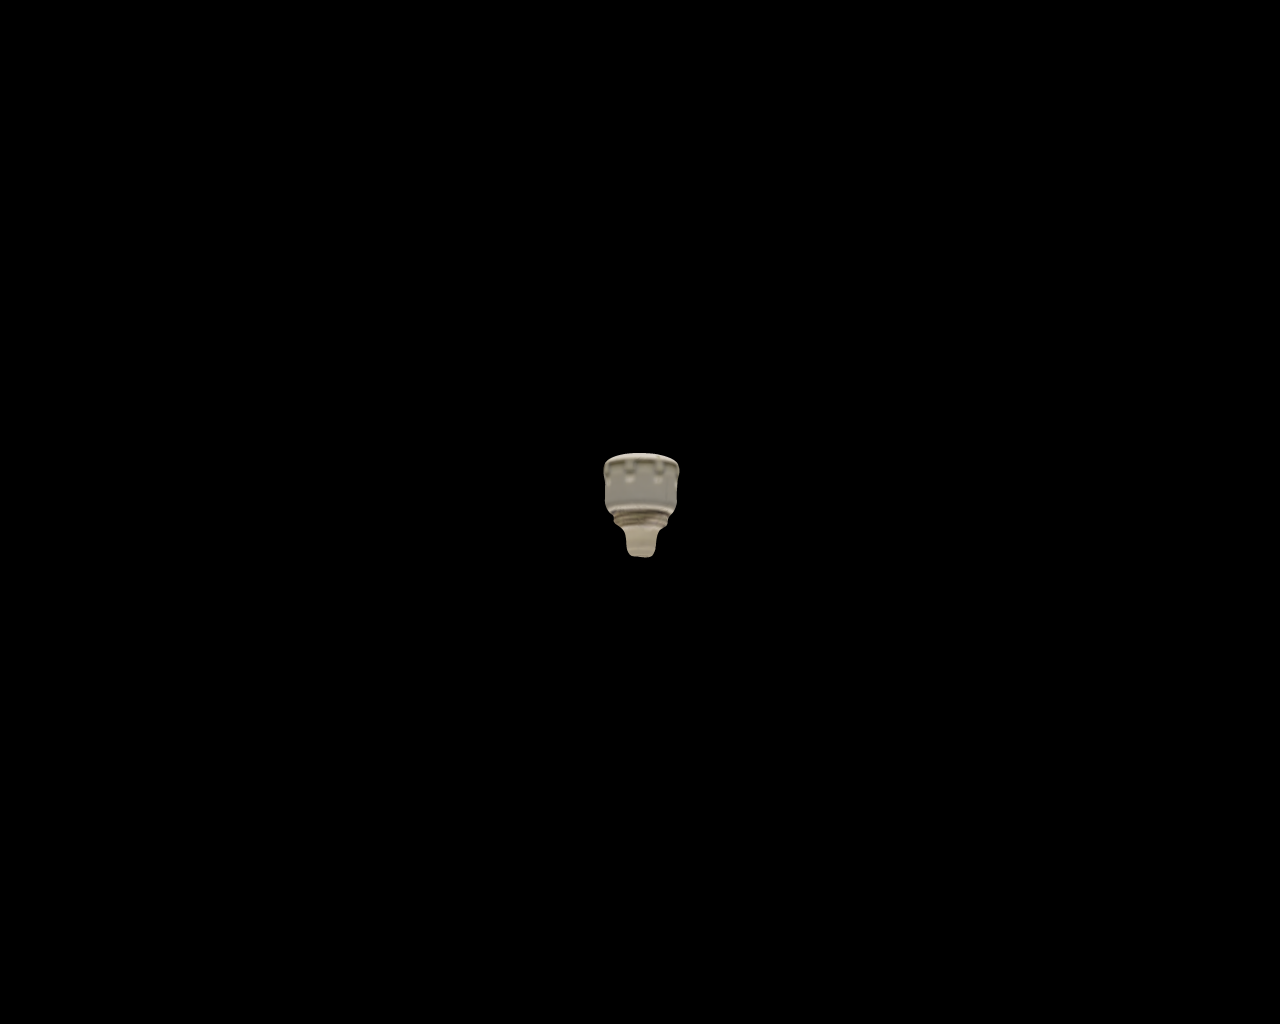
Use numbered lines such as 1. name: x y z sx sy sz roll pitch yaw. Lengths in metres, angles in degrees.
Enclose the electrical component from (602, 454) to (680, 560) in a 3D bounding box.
1. electrical component: 0.001 -0.003 0.650 0.048 0.062 0.048 0 -9 0
